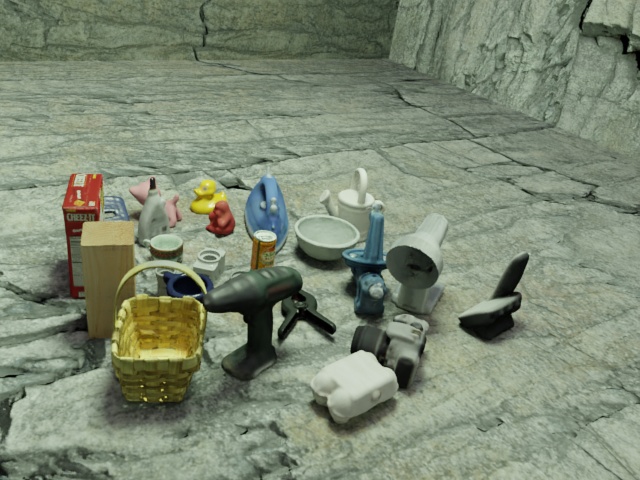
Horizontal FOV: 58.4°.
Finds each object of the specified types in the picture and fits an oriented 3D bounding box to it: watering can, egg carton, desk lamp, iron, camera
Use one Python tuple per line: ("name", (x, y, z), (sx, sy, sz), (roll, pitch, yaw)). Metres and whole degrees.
("watering can", (0.088, -0.098, 1.536), (0.173, 0.194, 0.100), (-10, 34, -30))
("egg carton", (0.063, 0.261, 1.021), (0.151, 0.069, 0.107), (-17, 38, -38))
("desk lamp", (0.223, 0.057, 1.280), (0.117, 0.213, 0.204), (20, 31, 19))
("iron", (-0.131, -0.084, 1.504), (0.119, 0.141, 0.258), (1, 30, -13))
("camera", (0.136, 0.197, 1.122), (0.136, 0.101, 0.143), (15, 30, 11))

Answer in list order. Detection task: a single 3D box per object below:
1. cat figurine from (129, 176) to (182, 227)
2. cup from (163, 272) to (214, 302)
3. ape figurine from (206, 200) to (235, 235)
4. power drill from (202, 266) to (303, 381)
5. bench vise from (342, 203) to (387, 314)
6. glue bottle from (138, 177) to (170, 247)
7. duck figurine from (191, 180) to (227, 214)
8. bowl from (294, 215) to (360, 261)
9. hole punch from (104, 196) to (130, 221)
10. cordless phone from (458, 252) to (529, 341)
("cat figurine", (-0.424, -0.105, 1.484), (0.127, 0.118, 0.067), (10, 29, 3))
("cup", (-0.271, 0.121, 1.149), (0.117, 0.095, 0.092), (24, 32, 25))
("ape figurine", (-0.255, -0.061, 1.480), (0.076, 0.092, 0.077), (1, 30, -13))
("power drill", (-0.123, 0.144, 1.033), (0.075, 0.208, 0.230), (26, 33, 28))
("bench vise", (0.127, 0.042, 1.272), (0.122, 0.220, 0.206), (-5, 32, -23))
("glue bottle", (-0.399, -0.071, 1.374), (0.037, 0.173, 0.078), (28, 35, 31))
("duck figurine", (-0.307, -0.126, 1.586), (0.105, 0.086, 0.077), (-15, 37, -36))
("bowl", (0.013, 0.005, 1.455), (0.167, 0.075, 0.167), (7, 29, -4))
("hole punch", (-0.515, -0.048, 1.385), (0.109, 0.091, 0.100), (-11, 35, -31))
("cordless phone", (0.389, 0.113, 1.256), (0.093, 0.185, 0.148), (31, 36, 35))
